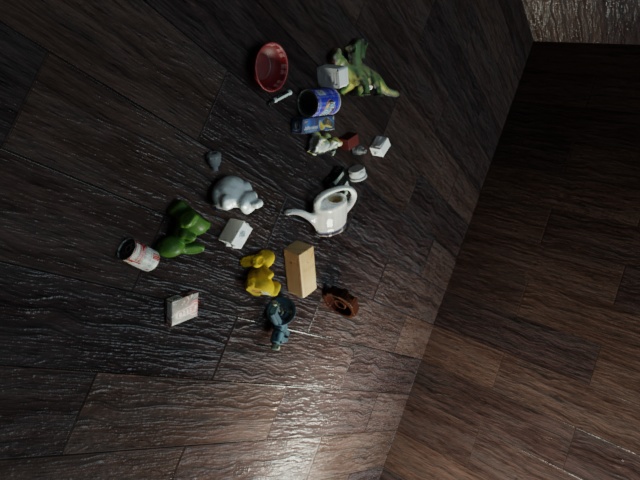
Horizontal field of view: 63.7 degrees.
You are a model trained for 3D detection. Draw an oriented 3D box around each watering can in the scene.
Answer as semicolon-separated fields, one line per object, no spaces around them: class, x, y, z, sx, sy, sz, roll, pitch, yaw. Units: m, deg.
watering can;0.007;-0.108;2.138;0.350;0.106;0.219;-23;134;-23

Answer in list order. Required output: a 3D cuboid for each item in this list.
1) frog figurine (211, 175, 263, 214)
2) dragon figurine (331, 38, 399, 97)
frog figurine;-0.271;-0.144;1.689;0.139;0.160;0.120;-32;127;-43
dragon figurine;0.187;-0.712;2.129;0.413;0.122;0.241;-13;102;-44
